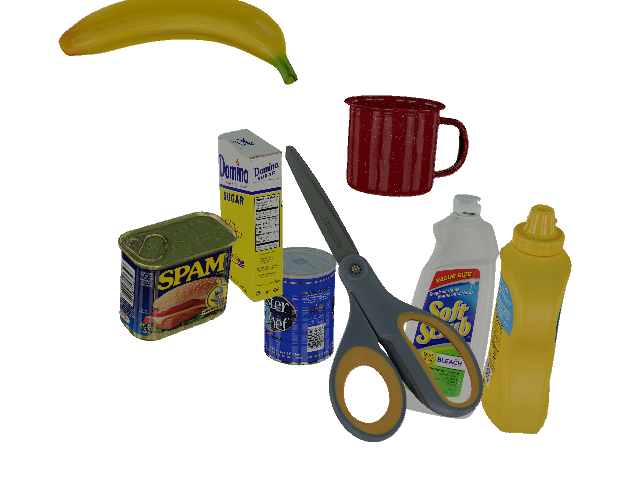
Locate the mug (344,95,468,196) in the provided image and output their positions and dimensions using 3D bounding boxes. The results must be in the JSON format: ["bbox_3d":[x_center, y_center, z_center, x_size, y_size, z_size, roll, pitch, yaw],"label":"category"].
[{"bbox_3d":[0.078,-0.087,0.988,0.117,0.081,0.093,2,15,-2],"label":"mug"}]

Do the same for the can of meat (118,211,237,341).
[{"bbox_3d":[-0.127,0.032,0.939,0.101,0.084,0.058,-18,42,-35],"label":"can of meat"}]

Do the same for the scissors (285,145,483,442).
[{"bbox_3d":[0.011,0.036,0.638,0.096,0.202,0.016,-38,-19,-16],"label":"scissors"}]

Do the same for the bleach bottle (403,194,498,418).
[{"bbox_3d":[0.144,0.071,1.215,0.103,0.251,0.068,9,14,16],"label":"bleach bottle"}]

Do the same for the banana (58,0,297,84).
[{"bbox_3d":[-0.114,-0.175,0.885,0.198,0.069,0.037,6,-34,0],"label":"banana"}]

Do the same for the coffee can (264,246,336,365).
[{"bbox_3d":[-0.030,0.092,1.524,0.103,0.140,0.103,1,22,-1],"label":"coffee can"}]

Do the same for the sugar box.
[{"bbox_3d":[-0.080,-0.029,1.213,0.048,0.176,0.093,-15,27,-25],"label":"sugar box"}]

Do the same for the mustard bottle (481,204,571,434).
[{"bbox_3d":[0.173,0.059,0.893,0.058,0.192,0.096,4,27,3],"label":"mustard bottle"}]
